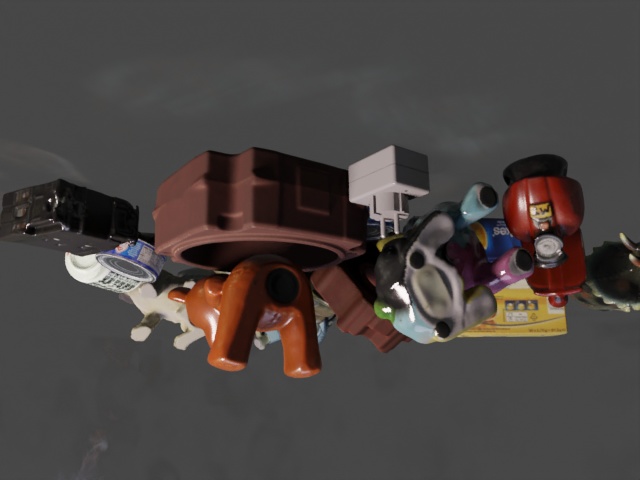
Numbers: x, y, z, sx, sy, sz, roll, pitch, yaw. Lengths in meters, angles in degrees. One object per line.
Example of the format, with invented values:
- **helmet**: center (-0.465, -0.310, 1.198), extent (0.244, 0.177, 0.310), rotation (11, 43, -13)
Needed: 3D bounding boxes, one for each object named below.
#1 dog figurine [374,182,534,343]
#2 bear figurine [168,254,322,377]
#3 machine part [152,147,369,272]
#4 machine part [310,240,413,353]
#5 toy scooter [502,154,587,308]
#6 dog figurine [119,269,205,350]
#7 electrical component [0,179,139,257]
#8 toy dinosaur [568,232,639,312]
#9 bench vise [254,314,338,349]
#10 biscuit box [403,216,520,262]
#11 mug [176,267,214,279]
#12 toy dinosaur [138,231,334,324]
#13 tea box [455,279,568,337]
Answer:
- **dog figurine**: center (0.110, 0.033, 0.583), extent (0.191, 0.108, 0.219), rotation (-36, -179, -20)
- **bear figurine**: center (-0.092, 0.087, 0.586), extent (0.120, 0.132, 0.196), rotation (16, 153, -33)
- **machine part**: center (-0.064, -0.019, 0.587), extent (0.201, 0.087, 0.201), rotation (9, 165, -36)
- **machine part**: center (0.069, 0.064, 0.711), extent (0.179, 0.179, 0.056), rotation (12, 127, -41)
- **toy scooter**: center (0.238, -0.002, 0.561), extent (0.075, 0.135, 0.183), rotation (-8, 163, 25)
- **dog figurine**: center (-0.260, 0.091, 0.941), extent (0.172, 0.121, 0.191), rotation (19, -170, -27)
- **electrical component**: center (-0.301, -0.020, 0.633), extent (0.134, 0.058, 0.114), rotation (-9, 162, 30)
- **toy dinosaur**: center (0.499, 0.070, 0.930), extent (0.192, 0.131, 0.404), rotation (13, 170, -2)
- **bench vise**: center (-0.017, 0.137, 1.003), extent (0.240, 0.128, 0.224), rotation (-23, 179, -44)
- **biscuit box**: center (0.220, 0.004, 0.740), extent (0.203, 0.059, 0.062), rotation (0, 166, -4)
- **mug**: center (-0.218, 0.081, 1.026), extent (0.107, 0.081, 0.109), rotation (-16, 153, 15)
- **toy dinosaur**: center (-0.084, 0.050, 0.821), extent (0.471, 0.105, 0.198), rotation (13, 162, -17)
- **tea box**: center (0.240, 0.085, 0.741), extent (0.170, 0.098, 0.068), rotation (0, 167, 5)
